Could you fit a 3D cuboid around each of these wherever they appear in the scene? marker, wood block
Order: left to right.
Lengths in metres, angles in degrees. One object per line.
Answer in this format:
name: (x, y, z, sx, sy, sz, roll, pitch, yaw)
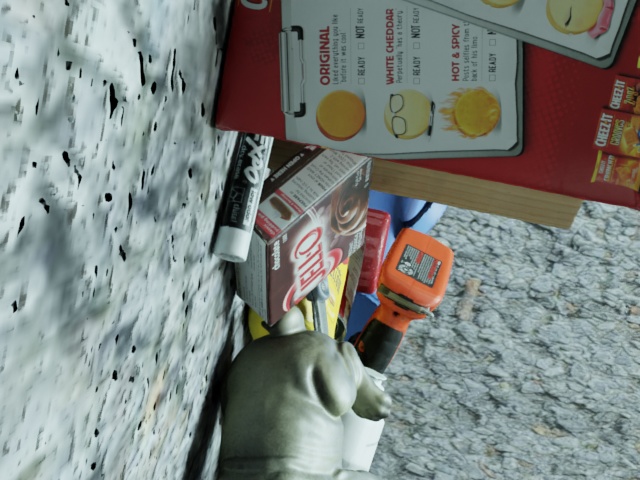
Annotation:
marker: (-0.037, -0.047, 0.603, 0.020, 0.020, 0.121, 82, 19, -75)
wood block: (0.073, -0.083, 0.686, 0.090, 0.206, 0.090, 92, 11, -61)

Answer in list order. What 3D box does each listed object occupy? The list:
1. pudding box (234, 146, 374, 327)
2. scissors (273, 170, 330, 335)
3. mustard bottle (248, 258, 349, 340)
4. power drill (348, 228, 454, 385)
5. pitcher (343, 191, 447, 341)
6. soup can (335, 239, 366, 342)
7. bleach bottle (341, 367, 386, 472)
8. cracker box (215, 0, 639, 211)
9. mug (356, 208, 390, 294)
pudding box: (-0.012, -0.007, 0.667, 0.090, 0.039, 0.113, -42, 157, -22)
scissors: (0.004, 0.022, 0.769, 0.096, 0.016, 0.202, -30, 109, -62)
mustard bottle: (-0.005, 0.001, 0.837, 0.096, 0.058, 0.191, 65, 31, -48)
power drill: (0.054, 0.085, 0.952, 0.184, 0.057, 0.188, -63, 177, -62)
pitcher: (0.064, -0.014, 1.165, 0.149, 0.145, 0.242, 96, 10, -49)
soup can: (-0.001, 0.033, 0.921, 0.068, 0.068, 0.102, 95, 8, -51)
bleach bottle: (-0.007, 0.215, 0.814, 0.102, 0.068, 0.251, 5, 107, -78)
cracker box: (0.069, -0.117, 0.532, 0.072, 0.213, 0.164, -57, 159, -81)
mug: (0.023, 0.002, 1.035, 0.117, 0.081, 0.093, -63, 163, -72)
